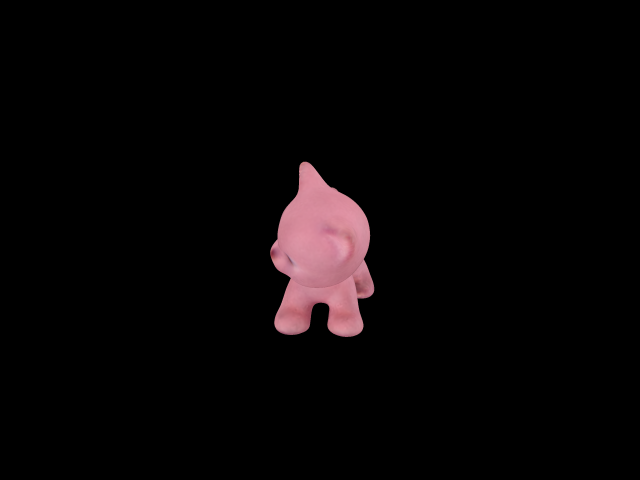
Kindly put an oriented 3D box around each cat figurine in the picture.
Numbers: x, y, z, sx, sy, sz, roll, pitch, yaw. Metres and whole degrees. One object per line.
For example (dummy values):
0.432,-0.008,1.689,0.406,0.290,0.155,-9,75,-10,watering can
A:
0.004,0.001,0.400,0.067,0.118,0.128,2,19,7,cat figurine
